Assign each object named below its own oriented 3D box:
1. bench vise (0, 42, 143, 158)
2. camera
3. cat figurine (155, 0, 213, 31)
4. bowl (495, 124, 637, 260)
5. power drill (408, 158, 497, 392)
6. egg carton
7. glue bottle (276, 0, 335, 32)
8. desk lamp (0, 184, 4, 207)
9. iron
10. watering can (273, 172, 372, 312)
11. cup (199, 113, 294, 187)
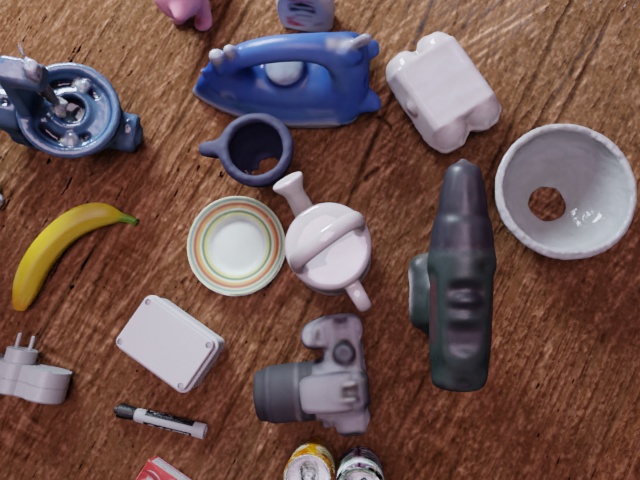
[{"bbox_3d":[-0.347,-0.157,0.693,0.207,0.220,0.121,-10,81,2],"label":"bench vise"},{"bbox_3d":[-0.011,0.164,0.684,0.136,0.101,0.143,-7,81,3],"label":"camera"},{"bbox_3d":[-0.178,-0.341,0.763,0.067,0.118,0.128,18,83,6],"label":"cat figurine"},{"bbox_3d":[0.294,-0.054,0.713,0.167,0.075,0.167,0,81,3],"label":"bowl"},{"bbox_3d":[0.145,0.047,0.638,0.075,0.208,0.230,-1,81,4],"label":"power drill"},{"bbox_3d":[0.157,-0.192,0.744,0.107,0.069,0.150,-33,81,-2],"label":"egg carton"},{"bbox_3d":[-0.023,-0.322,0.723,0.078,0.173,0.037,5,81,5],"label":"glue bottle"},{"bbox_3d":[-0.487,-0.080,0.693,0.118,0.213,0.203,36,85,8],"label":"desk lamp"},{"bbox_3d":[-0.051,-0.218,0.724,0.258,0.141,0.119,-2,81,3],"label":"iron"},{"bbox_3d":[0.004,0.004,0.660,0.172,0.194,0.101,36,85,8],"label":"watering can"},{"bbox_3d":[-0.088,-0.104,0.733,0.117,0.095,0.092,1,81,4],"label":"cup"}]
